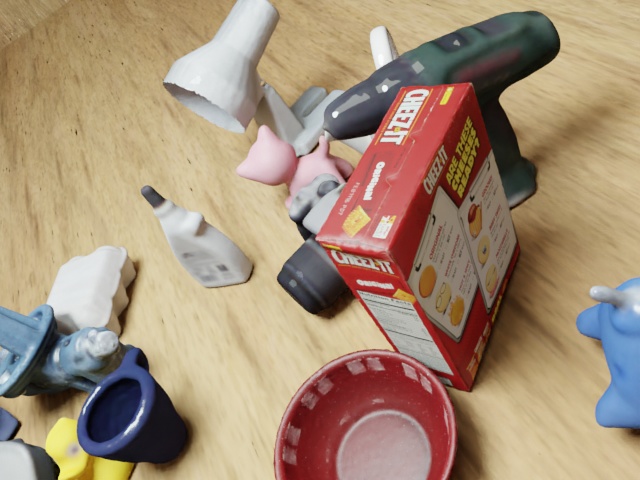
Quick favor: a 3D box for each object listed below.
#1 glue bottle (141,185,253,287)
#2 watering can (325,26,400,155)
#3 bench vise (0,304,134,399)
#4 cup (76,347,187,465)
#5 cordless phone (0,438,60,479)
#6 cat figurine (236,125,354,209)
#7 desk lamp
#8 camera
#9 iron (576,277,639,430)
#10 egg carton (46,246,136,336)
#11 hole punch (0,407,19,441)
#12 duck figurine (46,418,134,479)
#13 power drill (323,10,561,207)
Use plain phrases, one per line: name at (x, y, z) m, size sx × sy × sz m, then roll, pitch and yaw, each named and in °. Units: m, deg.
glue bottle at (-0.154, -0.005, 0.685) m, size 0.078 × 0.174 × 0.037 m, roll -8°, pitch 49°, yaw 26°
watering can at (0.089, -0.142, 0.639) m, size 0.173 × 0.195 × 0.100 m, roll -31°, pitch 43°, yaw 4°
bench vise at (-0.332, 0.106, 0.662) m, size 0.207 × 0.220 × 0.121 m, roll -24°, pitch 44°, yaw 12°
cup at (-0.182, 0.180, 0.595) m, size 0.091 × 0.095 × 0.117 m, roll -18°, pitch 45°, yaw 18°
cordless phone at (-0.369, 0.242, 0.590) m, size 0.147 × 0.186 × 0.094 m, roll -15°, pitch 46°, yaw 21°
cat figurine at (-0.036, -0.099, 0.736) m, size 0.127 × 0.118 × 0.067 m, roll -12°, pitch 47°, yaw 23°
desk lamp at (-0.085, -0.213, 0.798) m, size 0.117 × 0.214 × 0.203 m, roll 22°, pitch 67°, yaw 43°
camera at (0.006, 0.002, 0.631) m, size 0.137 × 0.101 × 0.142 m, roll -45°, pitch 43°, yaw -10°
iron at (0.304, 0.051, 0.369) m, size 0.257 × 0.142 × 0.118 m, roll -13°, pitch 47°, yaw 22°
egg carton at (-0.316, 0.079, 0.789) m, size 0.107 × 0.070 × 0.150 m, roll -19°, pitch 45°, yaw 17°
hole punch at (-0.459, 0.243, 0.716) m, size 0.100 × 0.091 × 0.109 m, roll 10°, pitch 58°, yaw 38°
duck figurine at (-0.250, 0.218, 0.610) m, size 0.077 × 0.086 × 0.104 m, roll -25°, pitch 43°, yaw 11°
power drill at (0.137, -0.109, 0.568) m, size 0.229 × 0.209 × 0.075 m, roll -35°, pitch 42°, yaw 0°
